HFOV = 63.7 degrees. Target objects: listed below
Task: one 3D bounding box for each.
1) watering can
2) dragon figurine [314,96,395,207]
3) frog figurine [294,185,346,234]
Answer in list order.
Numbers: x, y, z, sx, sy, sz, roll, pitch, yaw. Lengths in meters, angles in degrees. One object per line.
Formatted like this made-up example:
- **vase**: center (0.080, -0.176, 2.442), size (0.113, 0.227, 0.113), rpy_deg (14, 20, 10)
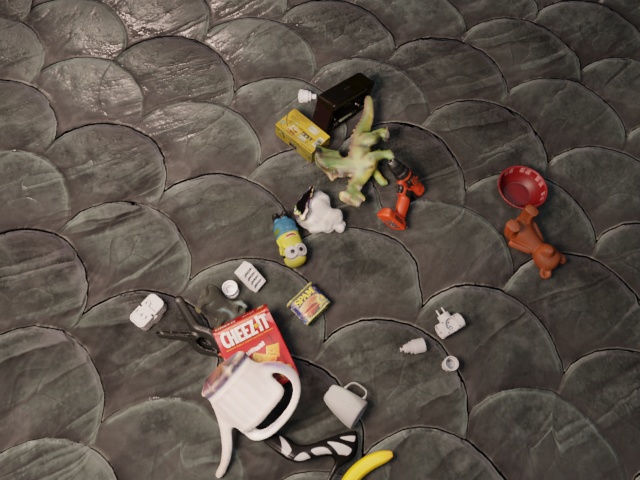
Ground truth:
- **watering can**: center (-0.209, 0.430, 1.310), size (0.224, 0.104, 0.347), rpy_deg (43, 95, -2)
- **dragon figurine**: center (0.101, -0.289, 1.676), size (0.243, 0.120, 0.417), rpy_deg (-7, 67, -13)
- **frog figurine**: center (0.005, -0.082, 1.624), size (0.158, 0.121, 0.140), rpy_deg (27, 53, -29)
